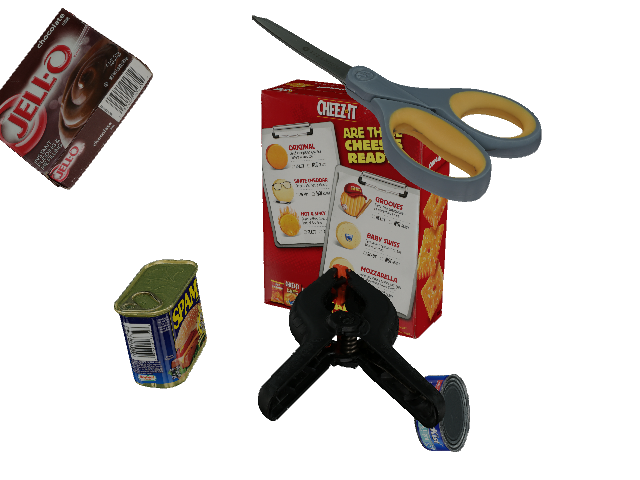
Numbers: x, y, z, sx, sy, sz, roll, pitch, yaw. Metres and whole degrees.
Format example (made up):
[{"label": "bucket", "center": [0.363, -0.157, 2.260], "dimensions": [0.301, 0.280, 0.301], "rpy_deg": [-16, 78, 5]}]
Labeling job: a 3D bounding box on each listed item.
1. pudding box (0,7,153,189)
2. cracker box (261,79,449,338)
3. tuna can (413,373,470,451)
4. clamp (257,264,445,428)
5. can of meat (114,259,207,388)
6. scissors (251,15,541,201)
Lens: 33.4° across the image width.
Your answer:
[{"label": "pudding box", "center": [-0.195, -0.109, 0.815], "dimensions": [0.090, 0.113, 0.039], "rpy_deg": [35, -4, 28]}, {"label": "cracker box", "center": [0.032, -0.032, 0.985], "dimensions": [0.164, 0.214, 0.072], "rpy_deg": [11, 23, 27]}, {"label": "tuna can", "center": [0.136, 0.192, 1.192], "dimensions": [0.034, 0.086, 0.086], "rpy_deg": [-5, -2, 29]}, {"label": "clamp", "center": [0.028, 0.074, 0.743], "dimensions": [0.120, 0.039, 0.171], "rpy_deg": [13, 32, 0]}, {"label": "can of meat", "center": [-0.147, 0.078, 1.005], "dimensions": [0.057, 0.084, 0.102], "rpy_deg": [0, 26, 14]}, {"label": "scissors", "center": [0.045, -0.088, 0.600], "dimensions": [0.096, 0.016, 0.202], "rpy_deg": [-16, 44, -22]}]
